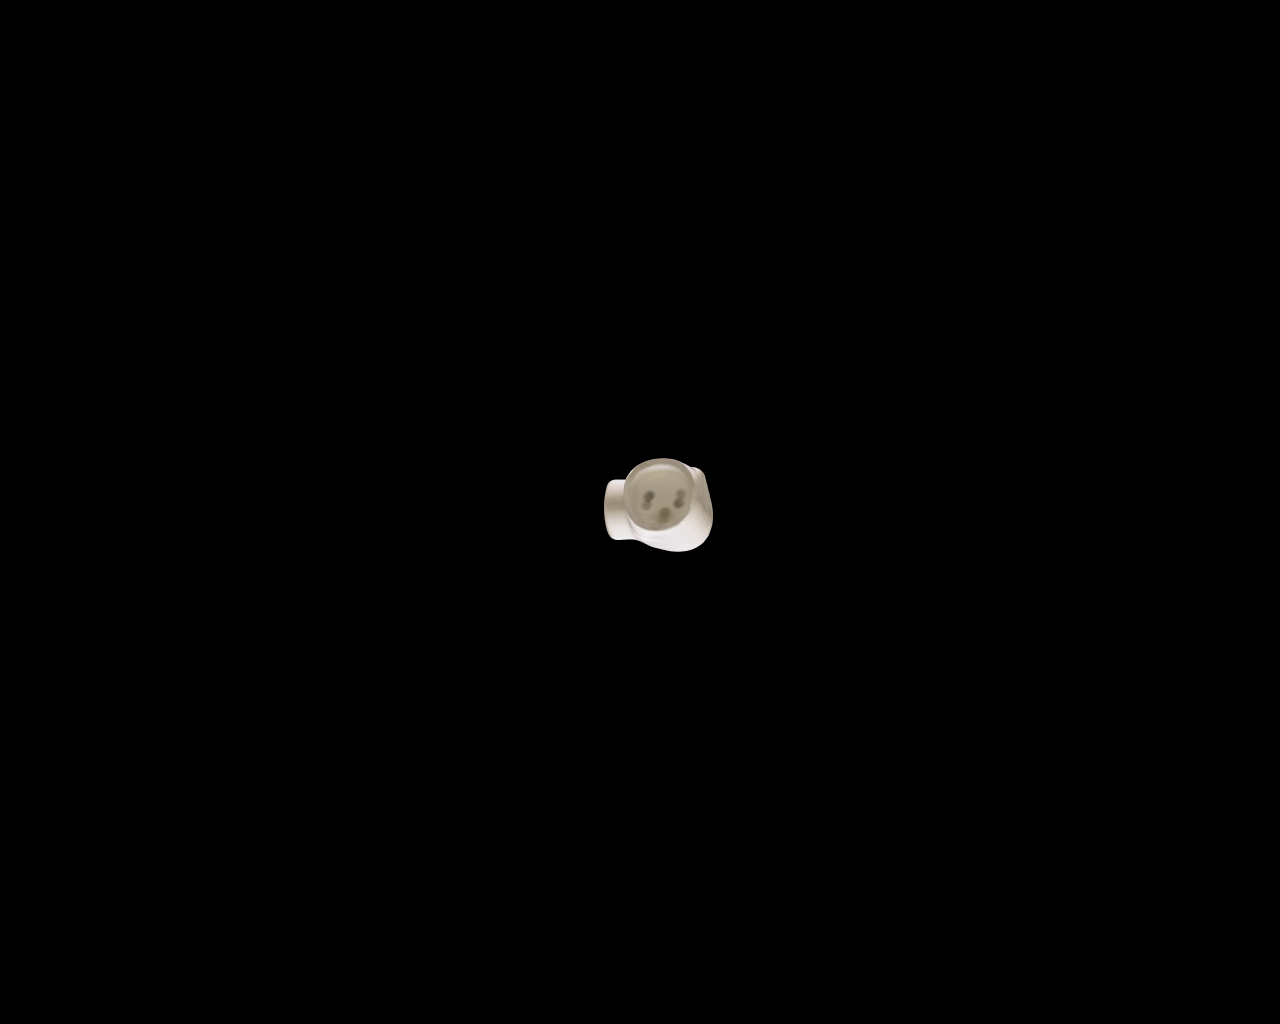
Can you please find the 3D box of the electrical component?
[{"bbox_3d":[0.001,-0.003,0.650,0.079,0.044,0.077,-2,-12,11],"label":"electrical component"}]
